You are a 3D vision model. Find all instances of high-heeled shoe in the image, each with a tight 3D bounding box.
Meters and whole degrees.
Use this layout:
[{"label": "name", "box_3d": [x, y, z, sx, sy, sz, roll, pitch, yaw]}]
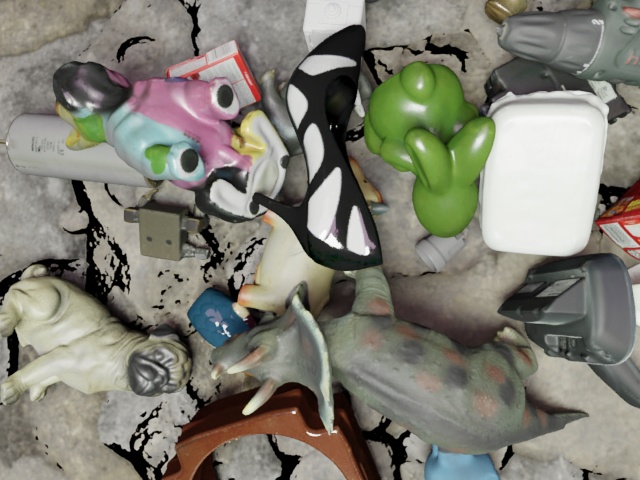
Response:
[{"label": "high-heeled shoe", "box_3d": [0.035, -0.096, 0.514, 0.145, 0.086, 0.248, 22, 80, 18]}]

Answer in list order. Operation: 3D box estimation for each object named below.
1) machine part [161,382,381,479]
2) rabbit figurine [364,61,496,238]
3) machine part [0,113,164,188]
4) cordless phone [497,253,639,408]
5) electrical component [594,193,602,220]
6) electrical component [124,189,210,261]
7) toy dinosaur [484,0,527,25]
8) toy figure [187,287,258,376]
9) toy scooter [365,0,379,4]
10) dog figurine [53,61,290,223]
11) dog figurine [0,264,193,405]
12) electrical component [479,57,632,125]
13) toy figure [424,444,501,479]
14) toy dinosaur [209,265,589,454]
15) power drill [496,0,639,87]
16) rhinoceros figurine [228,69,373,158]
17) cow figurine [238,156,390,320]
[{"label": "machine part", "box_3d": [-0.043, 0.257, 0.562, 0.201, 0.087, 0.200, -21, 98, 8]}, {"label": "rabbit figurine", "box_3d": [0.127, -0.089, 0.557, 0.121, 0.159, 0.170, -15, 84, -4]}, {"label": "machine part", "box_3d": [-0.273, -0.107, 0.640, 0.243, 0.079, 0.079, 7, 87, 6]}, {"label": "cordless phone", "box_3d": [0.283, 0.105, 0.529, 0.089, 0.146, 0.184, -41, 88, -9]}, {"label": "electrical component", "box_3d": [0.280, -0.040, 0.601, 0.063, 0.021, 0.094, 21, 88, 7]}, {"label": "electrical component", "box_3d": [-0.180, -0.019, 0.643, 0.102, 0.045, 0.078, 3, 114, 9]}, {"label": "toy dinosaur", "box_3d": [0.252, -0.347, 0.590, 0.471, 0.105, 0.198, 44, 88, 3]}, {"label": "toy figure", "box_3d": [-0.081, 0.117, 0.612, 0.154, 0.064, 0.058, 40, 53, 3]}, {"label": "toy scooter", "box_3d": [0.035, -0.372, 0.616, 0.184, 0.075, 0.135, 41, 113, 12]}, {"label": "dog figurine", "box_3d": [-0.163, -0.105, 0.551, 0.219, 0.191, 0.108, 17, 76, 32]}, {"label": "dog figurine", "box_3d": [-0.250, 0.102, 0.623, 0.191, 0.121, 0.172, -8, 88, -8]}, {"label": "electrical component", "box_3d": [0.248, -0.151, 0.596, 0.134, 0.058, 0.115, -26, 81, 4]}, {"label": "toy figure", "box_3d": [0.149, 0.282, 0.563, 0.089, 0.082, 0.180, -11, 92, 25]}, {"label": "toy dinosaur", "box_3d": [0.101, 0.132, 0.504, 0.405, 0.192, 0.131, 22, 119, 1]}, {"label": "power drill", "box_3d": [0.305, -0.251, 0.506, 0.232, 0.086, 0.207, 14, 103, -9]}, {"label": "rhinoceros figurine", "box_3d": [-0.029, -0.136, 0.618, 0.190, 0.073, 0.112, -36, 81, 3]}, {"label": "cow figurine", "box_3d": [-0.001, -0.002, 0.599, 0.127, 0.085, 0.194, 19, 91, 5]}]
